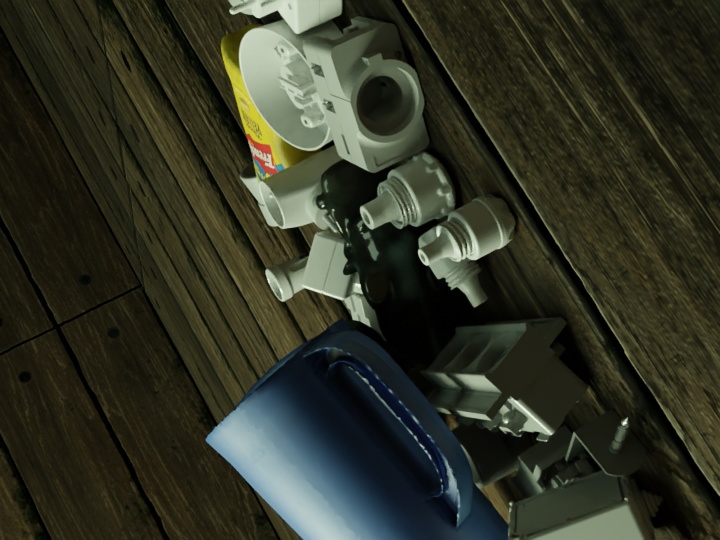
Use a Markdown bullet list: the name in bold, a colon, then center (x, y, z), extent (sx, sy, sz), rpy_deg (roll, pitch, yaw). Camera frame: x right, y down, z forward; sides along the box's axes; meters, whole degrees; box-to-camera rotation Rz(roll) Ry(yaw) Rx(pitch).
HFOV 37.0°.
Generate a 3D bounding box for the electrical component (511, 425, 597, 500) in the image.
- **electrical component**: center (0.143, 0.151, 0.745), extent (0.063, 0.042, 0.081), rpy_deg (51, 161, 26)

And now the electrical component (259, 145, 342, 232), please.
- **electrical component**: center (-0.030, -0.059, 0.876), extent (0.079, 0.077, 0.044), rpy_deg (49, 159, 37)

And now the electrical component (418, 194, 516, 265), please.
- **electrical component**: center (0.065, -0.021, 0.671), extent (0.035, 0.061, 0.035), rpy_deg (54, 162, 27)

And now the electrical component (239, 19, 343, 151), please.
- **electrical component**: center (-0.040, -0.141, 0.799), extent (0.099, 0.064, 0.099), rpy_deg (54, 162, 27)

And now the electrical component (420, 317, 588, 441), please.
- **electrical component**: center (0.096, 0.073, 0.720), extent (0.063, 0.078, 0.121), rpy_deg (42, 166, -9)

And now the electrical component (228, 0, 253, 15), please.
- **electrical component**: center (-0.080, -0.225, 0.822), extent (0.045, 0.045, 0.055), rpy_deg (62, 164, 3)

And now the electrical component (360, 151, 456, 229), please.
- **electrical component**: center (0.031, -0.049, 0.731), extent (0.048, 0.062, 0.048), rpy_deg (54, 162, 26)

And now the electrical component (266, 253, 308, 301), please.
- **electrical component**: center (-0.074, 0.007, 1.170), extent (0.040, 0.046, 0.040), rpy_deg (54, 162, 27)

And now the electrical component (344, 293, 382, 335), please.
- **electrical component**: center (0.014, 0.040, 0.957), extent (0.066, 0.048, 0.055), rpy_deg (29, 135, 63)

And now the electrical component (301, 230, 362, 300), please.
- **electrical component**: center (0.000, 0.000, 0.899), extent (0.066, 0.077, 0.047), rpy_deg (-22, -51, -77)

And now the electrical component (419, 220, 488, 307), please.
- **electrical component**: center (0.068, -0.003, 0.742), extent (0.061, 0.035, 0.035), rpy_deg (59, 164, 4)

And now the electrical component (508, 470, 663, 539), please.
- **electrical component**: center (0.148, 0.168, 0.675), extent (0.061, 0.096, 0.061), rpy_deg (64, -167, -7)

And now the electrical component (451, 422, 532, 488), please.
- **electrical component**: center (0.101, 0.138, 0.842), extent (0.055, 0.047, 0.055), rpy_deg (54, 162, 27)

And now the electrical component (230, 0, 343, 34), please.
- **electrical component**: center (-0.061, -0.199, 0.745), extent (0.065, 0.077, 0.047), rpy_deg (55, 163, 25)

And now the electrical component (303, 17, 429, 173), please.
- **electrical component**: center (0.006, -0.117, 0.719), extent (0.056, 0.050, 0.089), rpy_deg (35, 148, 59)

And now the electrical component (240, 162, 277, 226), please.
- **electrical component**: center (-0.090, -0.078, 1.098), extent (0.044, 0.044, 0.065), rpy_deg (36, 154, 57)
